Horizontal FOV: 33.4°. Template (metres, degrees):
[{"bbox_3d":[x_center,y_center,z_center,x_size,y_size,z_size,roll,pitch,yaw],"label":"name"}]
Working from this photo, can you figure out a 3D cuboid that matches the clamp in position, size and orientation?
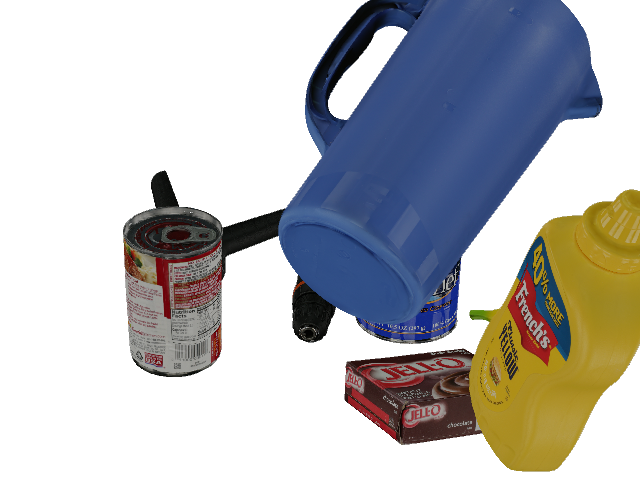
[{"bbox_3d":[-0.138,0.002,1.070,0.165,0.036,0.209,20,40,17],"label":"clamp"}]

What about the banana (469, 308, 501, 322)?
[{"bbox_3d":[0.223,0.129,1.134,0.069,0.037,0.198,-26,34,2],"label":"banana"}]

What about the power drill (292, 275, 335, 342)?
[{"bbox_3d":[0.061,0.061,1.239,0.187,0.057,0.184,1,28,5],"label":"power drill"}]

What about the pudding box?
[{"bbox_3d":[0.087,0.117,0.816,0.113,0.039,0.090,-1,14,-27],"label":"pudding box"}]

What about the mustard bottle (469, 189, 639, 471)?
[{"bbox_3d":[0.139,0.044,0.600,0.058,0.096,0.192,4,-42,-12],"label":"mustard bottle"}]

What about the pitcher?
[{"bbox_3d":[0.068,-0.069,0.732,0.149,0.145,0.242,-2,43,50],"label":"pitcher"}]

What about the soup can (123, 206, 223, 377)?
[{"bbox_3d":[-0.102,0.036,0.751,0.068,0.102,0.068,2,29,-1],"label":"soup can"}]

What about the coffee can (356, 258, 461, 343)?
[{"bbox_3d":[0.087,0.015,1.040,0.103,0.140,0.103,0,26,0],"label":"coffee can"}]
